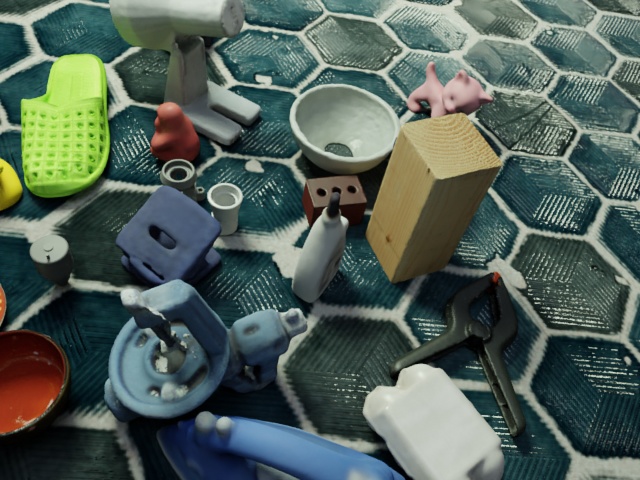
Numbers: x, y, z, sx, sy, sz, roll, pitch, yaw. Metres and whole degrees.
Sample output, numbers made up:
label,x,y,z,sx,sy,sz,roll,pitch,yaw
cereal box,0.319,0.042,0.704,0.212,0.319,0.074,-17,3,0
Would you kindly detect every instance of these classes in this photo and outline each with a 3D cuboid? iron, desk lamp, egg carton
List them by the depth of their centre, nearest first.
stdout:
label,x,y,z,sx,sy,sz,roll,pitch,yaw
iron,-0.042,0.212,0.535,0.258,0.141,0.119,21,53,5
egg carton,0.121,0.209,0.612,0.107,0.069,0.150,-27,63,-27
desk lamp,-0.185,-0.278,0.826,0.203,0.213,0.118,26,54,9

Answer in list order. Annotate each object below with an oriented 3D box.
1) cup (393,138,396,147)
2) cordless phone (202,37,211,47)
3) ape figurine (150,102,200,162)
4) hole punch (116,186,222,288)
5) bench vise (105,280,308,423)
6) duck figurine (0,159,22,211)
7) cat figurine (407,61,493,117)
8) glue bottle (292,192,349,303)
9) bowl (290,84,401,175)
label,x,y,z,sx,sy,sz,roll,pitch,yaw
cup,0.146,-0.108,0.837,0.091,0.095,0.118,25,53,8
cordless phone,-0.227,-0.429,0.948,0.094,0.185,0.147,-6,55,-14
ape figurine,-0.207,-0.156,0.808,0.076,0.092,0.078,36,56,16
hole punch,-0.181,0.005,0.693,0.108,0.091,0.101,34,55,15
bench vise,-0.117,0.087,0.564,0.208,0.220,0.121,-31,64,-28
duck figurine,-0.435,-0.094,0.722,0.104,0.086,0.078,30,54,12
cat figurine,0.212,-0.238,0.932,0.067,0.118,0.127,-27,63,-27
glue bottle,0.006,0.002,0.679,0.037,0.173,0.078,31,54,13
bowl,0.034,-0.154,0.863,0.167,0.075,0.167,5,53,-7
